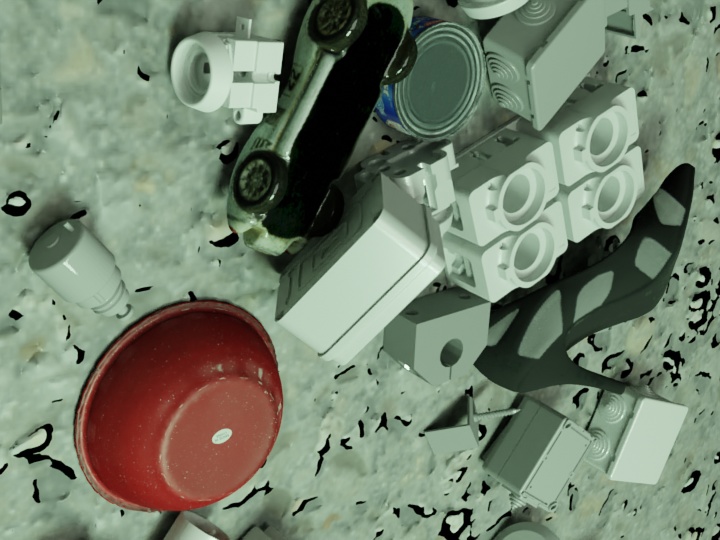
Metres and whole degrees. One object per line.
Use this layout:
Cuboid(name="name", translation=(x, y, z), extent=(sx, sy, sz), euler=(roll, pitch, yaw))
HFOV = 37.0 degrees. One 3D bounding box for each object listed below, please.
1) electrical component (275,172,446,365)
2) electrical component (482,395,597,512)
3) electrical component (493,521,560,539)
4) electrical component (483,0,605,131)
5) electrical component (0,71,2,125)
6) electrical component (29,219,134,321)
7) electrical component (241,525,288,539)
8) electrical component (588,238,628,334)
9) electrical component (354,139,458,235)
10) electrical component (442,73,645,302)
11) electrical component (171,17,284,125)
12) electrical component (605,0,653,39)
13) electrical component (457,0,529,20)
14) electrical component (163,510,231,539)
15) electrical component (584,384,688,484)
Cuboid(name="electrical component", translation=(0.000, 0.000, 0.731), extent=(0.057, 0.078, 0.113), euler=(37, 112, -19))
Cuboid(name="electrical component", translation=(0.158, 0.172, 0.983), extent=(0.062, 0.061, 0.096), euler=(36, 85, -43))
Cuboid(name="electrical component", translation=(0.164, 0.286, 1.029), extent=(0.080, 0.080, 0.051), euler=(-52, 138, -9))
Cuboid(name="electrical component", translation=(0.138, -0.168, 0.806), extent=(0.099, 0.048, 0.099), euler=(-50, 155, -11))
Cuboid(name="electrical component", translation=(-0.214, -0.101, 0.556), extent=(0.055, 0.055, 0.047), euler=(-5, 108, -39))
Cuboid(name="electrical component", translation=(-0.165, 0.004, 0.652), extent=(0.040, 0.040, 0.078), euler=(-48, 132, -13))
Cuboid(name="electrical component", translation=(-0.058, 0.251, 0.837), extent=(0.061, 0.062, 0.096), euler=(-47, 132, -14))
Cuboid(name="electrical component", translation=(0.226, 0.009, 0.981), extent=(0.077, 0.043, 0.079), euler=(-25, 124, -30))
Cuboid(name="electrical component", translation=(0.037, -0.055, 0.784), extent=(0.078, 0.058, 0.057), euler=(-30, 123, -27))
Cuboid(name="electrical component", translation=(0.149, -0.067, 0.870), extent=(0.186, 0.060, 0.105), euler=(-34, 127, -24))
Cuboid(name="electrical component", translation=(-0.082, -0.122, 0.663), extent=(0.055, 0.048, 0.066), euler=(-10, 116, -45))
Cuboid(name="electrical component", translation=(0.194, -0.221, 0.852), extent=(0.064, 0.042, 0.081), euler=(-29, 125, -25))
Cuboid(name="electrical component", translation=(0.091, -0.215, 0.758), extent=(0.078, 0.058, 0.057), euler=(-40, 127, -19))
Cuboid(name="electrical component", translation=(-0.132, 0.219, 0.774), extent=(0.043, 0.043, 0.081), euler=(36, 85, -43))
Cuboid(name="electrical component", translation=(0.275, 0.164, 1.086), extent=(0.100, 0.048, 0.099), euler=(15, 99, -43))
